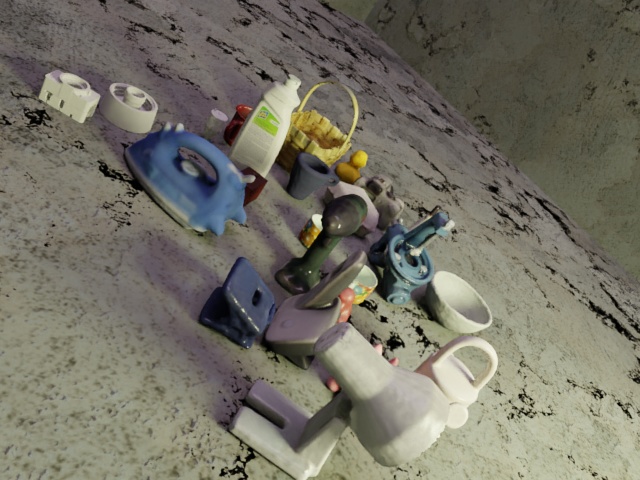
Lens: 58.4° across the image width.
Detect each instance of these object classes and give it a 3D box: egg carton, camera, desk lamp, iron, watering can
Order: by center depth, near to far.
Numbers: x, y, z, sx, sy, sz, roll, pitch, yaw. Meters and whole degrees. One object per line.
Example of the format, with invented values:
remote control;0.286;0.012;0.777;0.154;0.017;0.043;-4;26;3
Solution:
desk lamp;0.026;0.213;0.728;0.203;0.213;0.118;35;28;-3
watering can;0.207;0.234;0.921;0.101;0.194;0.172;22;31;-25
iron;-0.234;-0.130;1.026;0.258;0.141;0.119;40;28;6
egg carton;0.075;-0.076;1.370;0.108;0.069;0.150;12;37;-38
camera;0.162;-0.116;1.494;0.143;0.100;0.137;42;28;9

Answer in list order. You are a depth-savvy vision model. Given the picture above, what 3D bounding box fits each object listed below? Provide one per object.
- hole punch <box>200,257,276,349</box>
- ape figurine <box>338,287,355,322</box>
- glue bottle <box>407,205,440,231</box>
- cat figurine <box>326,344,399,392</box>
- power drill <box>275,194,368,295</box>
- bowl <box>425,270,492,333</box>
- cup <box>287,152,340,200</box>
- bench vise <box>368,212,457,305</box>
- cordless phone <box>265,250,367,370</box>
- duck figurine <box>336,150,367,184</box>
hole punch;-0.113;0.094;0.880;0.101;0.091;0.108;32;28;-9
ape figurine;0.027;0.116;1.004;0.076;0.092;0.077;13;36;-37
glue bottle;0.225;-0.016;1.339;0.078;0.173;0.037;-3;47;-50
cat figurine;0.074;0.208;0.892;0.128;0.117;0.067;3;43;-46
power drill;0.009;0.004;1.029;0.075;0.208;0.230;38;28;3
bowl;0.294;0.150;1.272;0.168;0.074;0.167;28;29;-17
cup;-0.023;-0.135;1.321;0.118;0.095;0.091;24;31;-23
bench vise;0.188;0.002;1.220;0.122;0.219;0.207;13;36;-38
cordless phone;0.002;0.099;0.902;0.094;0.185;0.147;34;28;-6
duck figurine;0.094;-0.205;1.568;0.077;0.086;0.104;34;28;-4
